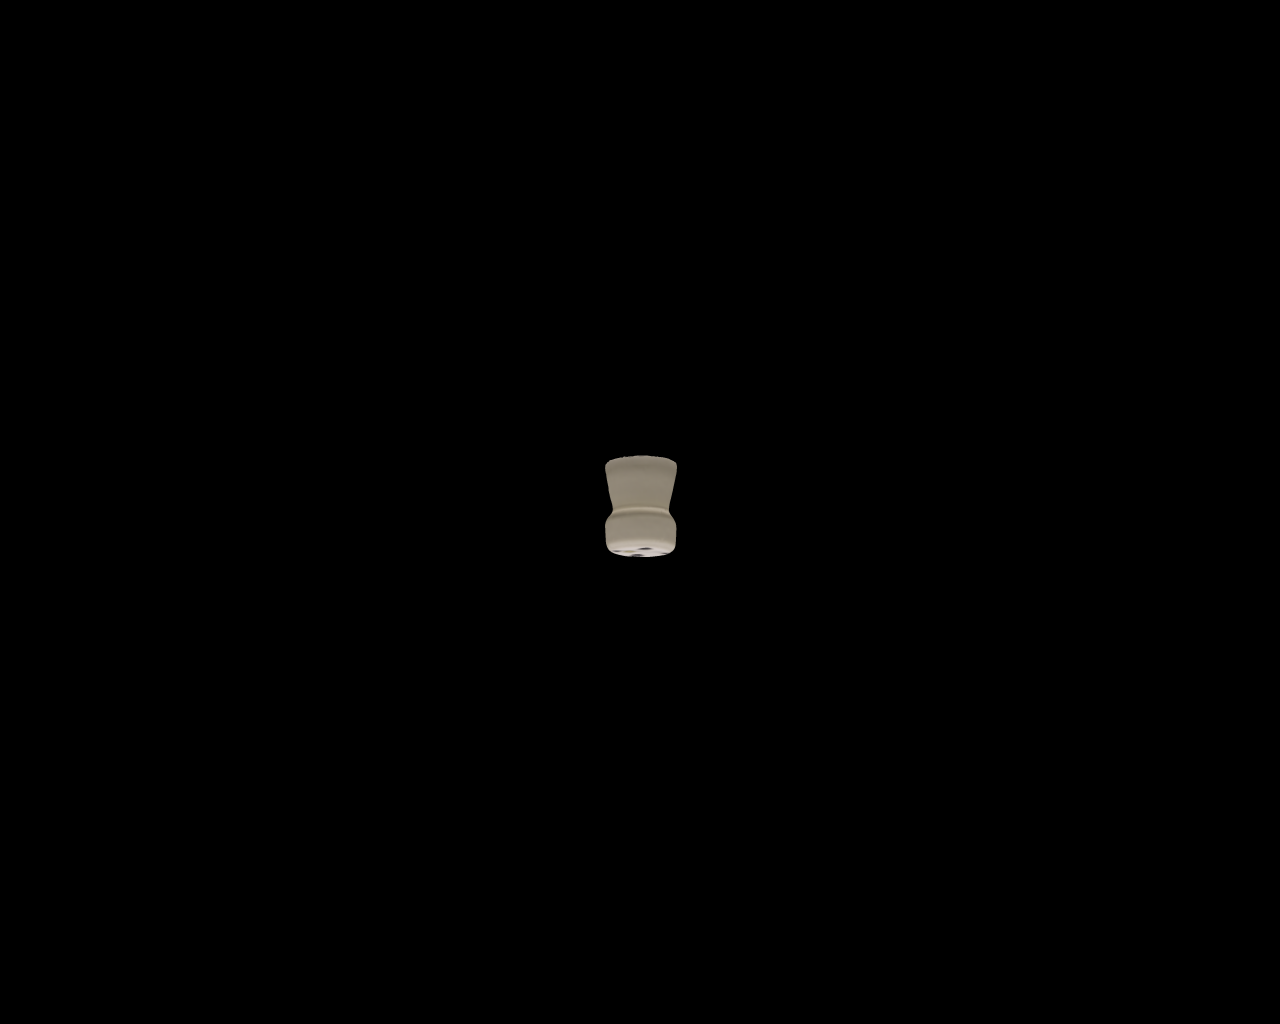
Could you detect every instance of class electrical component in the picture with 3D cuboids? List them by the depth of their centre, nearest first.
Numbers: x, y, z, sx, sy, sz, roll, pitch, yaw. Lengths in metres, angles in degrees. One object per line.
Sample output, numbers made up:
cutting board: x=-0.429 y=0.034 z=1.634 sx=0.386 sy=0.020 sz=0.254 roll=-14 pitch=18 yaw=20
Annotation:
electrical component: x=0.001 y=-0.003 z=0.650 sx=0.045 sy=0.055 sz=0.045 roll=0 pitch=-11 yaw=0
